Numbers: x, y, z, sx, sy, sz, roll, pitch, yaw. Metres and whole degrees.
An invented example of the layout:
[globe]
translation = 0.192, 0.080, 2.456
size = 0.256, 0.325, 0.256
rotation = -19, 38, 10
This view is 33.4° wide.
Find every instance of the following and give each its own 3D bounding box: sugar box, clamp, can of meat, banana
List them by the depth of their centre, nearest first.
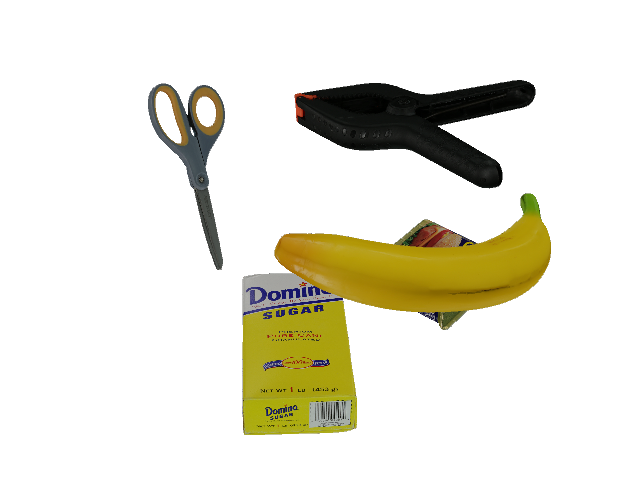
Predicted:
[banana]
translation = 0.069, 0.013, 0.619
size = 0.197, 0.037, 0.070
rotation = -8, 39, -34
[sugar box]
translation = -0.022, 0.092, 0.923
size = 0.093, 0.048, 0.176
rotation = -1, 35, -4
[clamp]
translation = 0.081, -0.109, 0.936
size = 0.210, 0.036, 0.164
rotation = 13, 36, 23
[can of meat]
translation = 0.116, 0.031, 1.068
size = 0.084, 0.057, 0.101
rotation = 27, 45, 28

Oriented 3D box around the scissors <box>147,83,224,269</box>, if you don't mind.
[scissors]
translation = -0.118, -0.079, 1.137
size = 0.096, 0.202, 0.016
rotation = -33, 13, -34
